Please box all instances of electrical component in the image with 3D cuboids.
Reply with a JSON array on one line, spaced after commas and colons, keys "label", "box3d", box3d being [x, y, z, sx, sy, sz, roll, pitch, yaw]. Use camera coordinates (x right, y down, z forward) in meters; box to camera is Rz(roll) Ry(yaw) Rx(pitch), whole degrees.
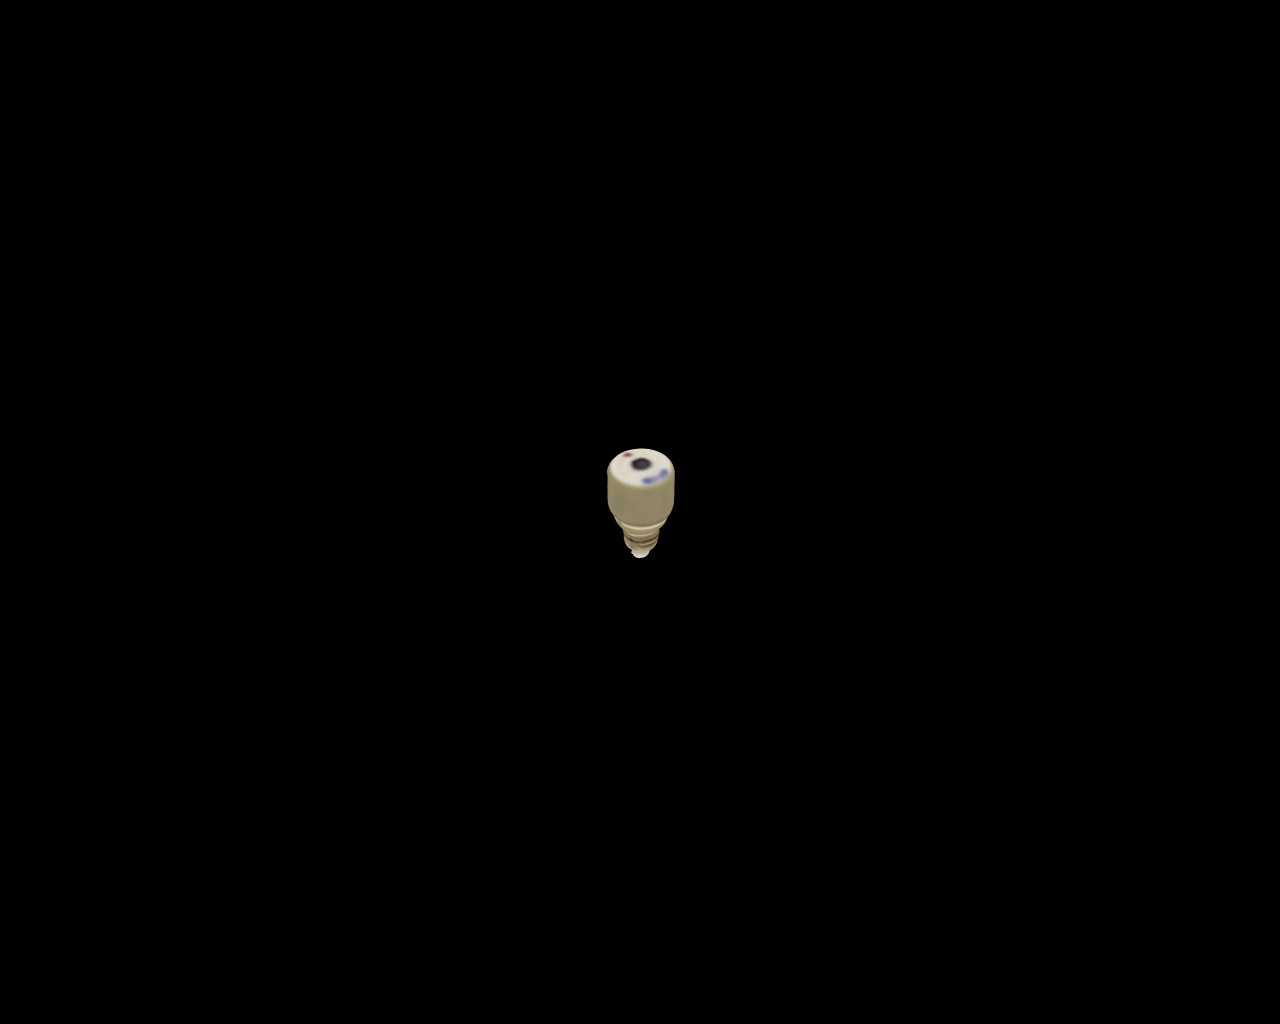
[{"label": "electrical component", "box3d": [0.001, -0.003, 0.650, 0.040, 0.078, 0.040, 0, 40, 0]}]
